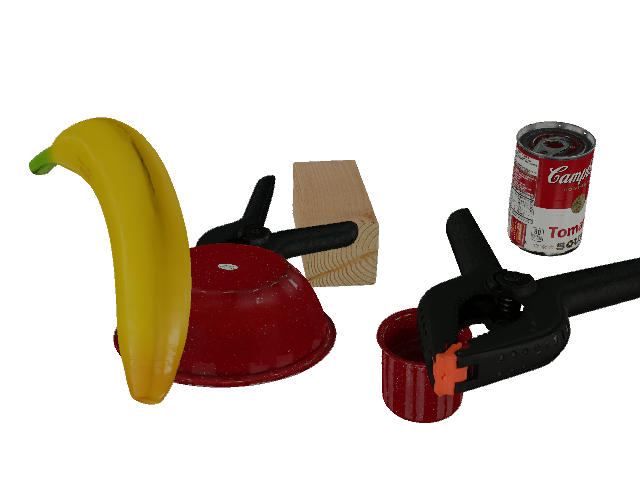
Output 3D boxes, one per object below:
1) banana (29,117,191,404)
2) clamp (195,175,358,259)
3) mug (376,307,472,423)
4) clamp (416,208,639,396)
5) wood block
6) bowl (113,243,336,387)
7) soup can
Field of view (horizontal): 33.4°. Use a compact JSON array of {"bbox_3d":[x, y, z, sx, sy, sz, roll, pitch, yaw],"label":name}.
[{"bbox_3d":[-0.097,-0.008,0.531,0.037,0.070,0.198,12,30,-36],"label":"banana"},{"bbox_3d":[-0.063,-0.004,0.991,0.171,0.039,0.120,-25,42,-32],"label":"clamp"},{"bbox_3d":[0.110,0.121,1.067,0.093,0.081,0.117,23,40,34],"label":"mug"},{"bbox_3d":[0.115,0.035,0.691,0.165,0.036,0.209,18,32,34],"label":"clamp"},{"bbox_3d":[0.017,-0.027,1.421,0.090,0.090,0.206,-2,27,-6],"label":"wood block"},{"bbox_3d":[-0.068,0.044,0.768,0.162,0.055,0.162,1,21,-1],"label":"bowl"},{"bbox_3d":[0.204,-0.045,0.951,0.068,0.102,0.068,-1,32,0],"label":"soup can"}]
